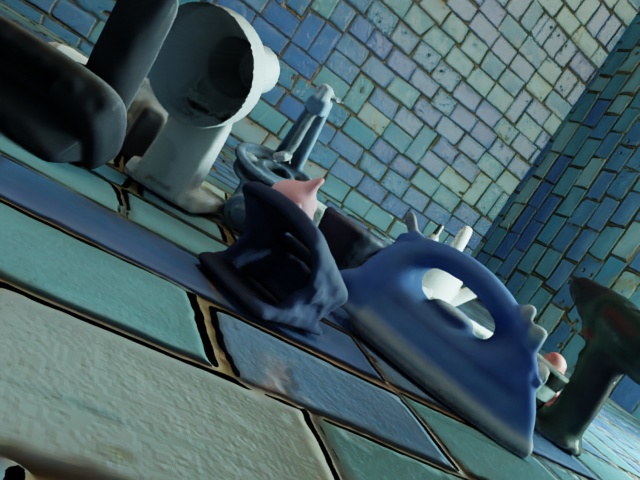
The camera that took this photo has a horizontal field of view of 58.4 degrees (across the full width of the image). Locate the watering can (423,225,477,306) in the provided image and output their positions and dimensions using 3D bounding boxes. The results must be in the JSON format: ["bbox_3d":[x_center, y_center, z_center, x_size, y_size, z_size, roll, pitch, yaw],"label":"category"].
[{"bbox_3d":[0.248,0.060,1.134,0.173,0.194,0.101,32,6,-13],"label":"watering can"}]

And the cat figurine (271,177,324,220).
[{"bbox_3d":[-0.038,-0.025,0.632,0.067,0.117,0.128,33,5,-6],"label":"cat figurine"}]

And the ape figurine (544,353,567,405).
[{"bbox_3d":[0.335,0.211,0.856,0.076,0.092,0.077,31,6,-23],"label":"ape figurine"}]

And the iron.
[{"bbox_3d":[0.143,0.084,0.600,0.257,0.141,0.119,36,6,28],"label":"iron"}]

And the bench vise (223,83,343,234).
[{"bbox_3d":[-0.056,-0.116,0.792,0.122,0.219,0.207,32,6,-18],"label":"bench vise"}]

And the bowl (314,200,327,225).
[{"bbox_3d":[-0.008,-0.030,1.071,0.167,0.074,0.167,33,5,-3],"label":"bowl"}]

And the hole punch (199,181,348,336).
[{"bbox_3d":[-0.029,0.014,0.482,0.108,0.091,0.101,38,7,38],"label":"hole punch"}]

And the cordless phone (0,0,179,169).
[{"bbox_3d":[-0.221,-0.173,0.519,0.147,0.185,0.094,33,5,-5],"label":"cordless phone"}]

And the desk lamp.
[{"bbox_3d":[-0.128,-0.144,0.651,0.118,0.213,0.203,34,5,5],"label":"desk lamp"}]

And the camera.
[{"bbox_3d":[-0.274,-0.187,0.774,0.137,0.101,0.142,31,6,-27],"label":"camera"}]

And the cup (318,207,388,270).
[{"bbox_3d":[0.034,0.027,0.716,0.117,0.095,0.092,35,6,20],"label":"cup"}]

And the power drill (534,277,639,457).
[{"bbox_3d":[0.350,0.163,0.752,0.076,0.208,0.229,32,6,-15],"label":"power drill"}]

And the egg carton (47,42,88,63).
[{"bbox_3d":[-0.382,-0.256,0.921,0.151,0.069,0.107,32,6,-17],"label":"egg carton"}]

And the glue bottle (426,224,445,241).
[{"bbox_3d":[0.208,0.038,1.206,0.078,0.173,0.037,32,6,-14],"label":"glue bottle"}]
